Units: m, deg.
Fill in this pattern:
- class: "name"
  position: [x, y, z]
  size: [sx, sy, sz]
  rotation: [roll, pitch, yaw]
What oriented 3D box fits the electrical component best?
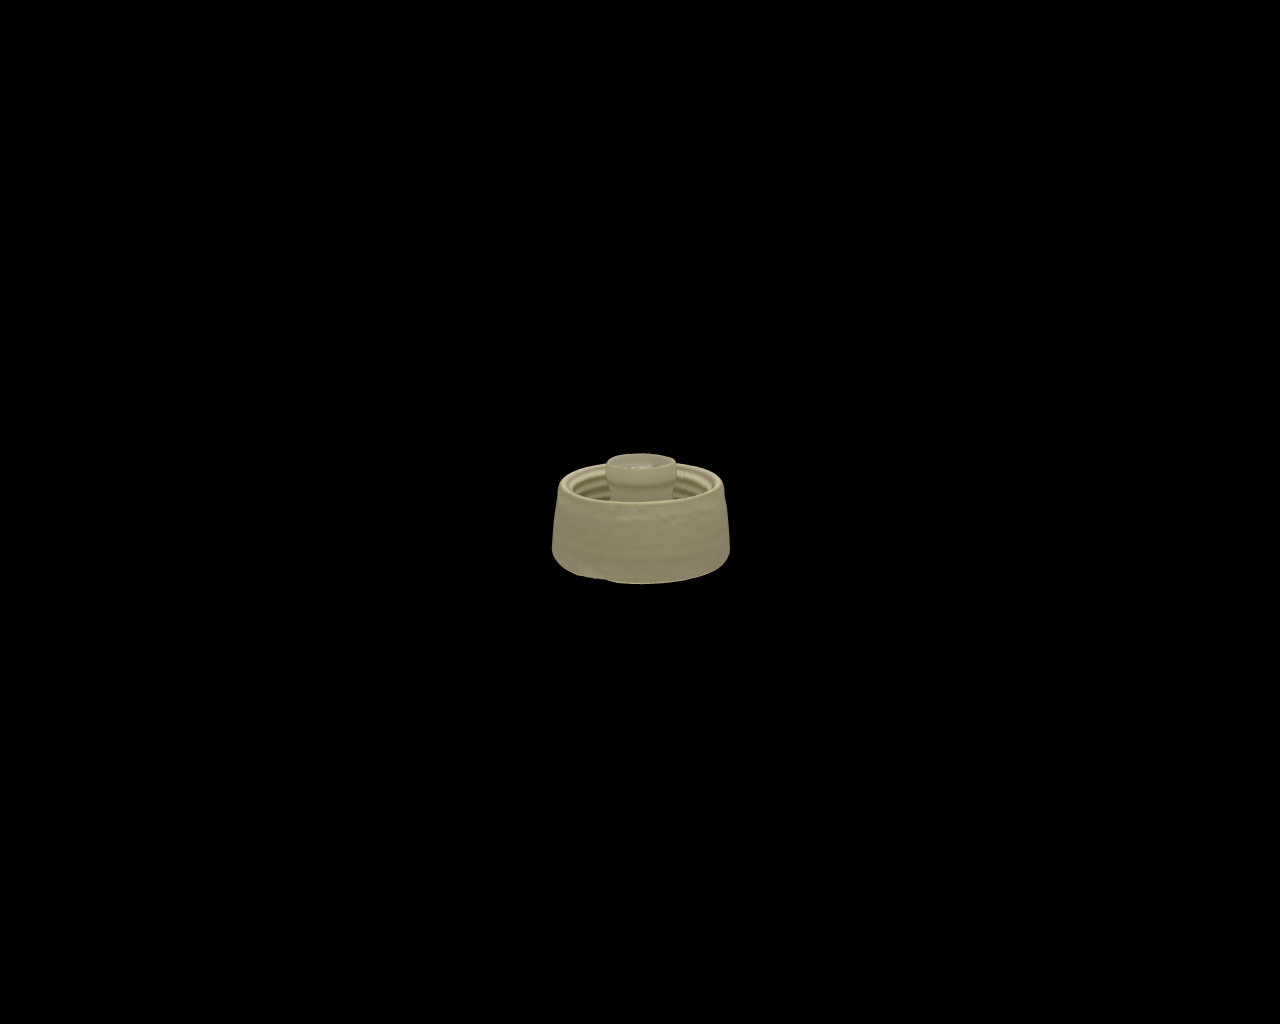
- class: "electrical component"
  position: [0.001, -0.003, 0.650]
  size: [0.108, 0.060, 0.108]
  rotation: [0, 17, 0]
